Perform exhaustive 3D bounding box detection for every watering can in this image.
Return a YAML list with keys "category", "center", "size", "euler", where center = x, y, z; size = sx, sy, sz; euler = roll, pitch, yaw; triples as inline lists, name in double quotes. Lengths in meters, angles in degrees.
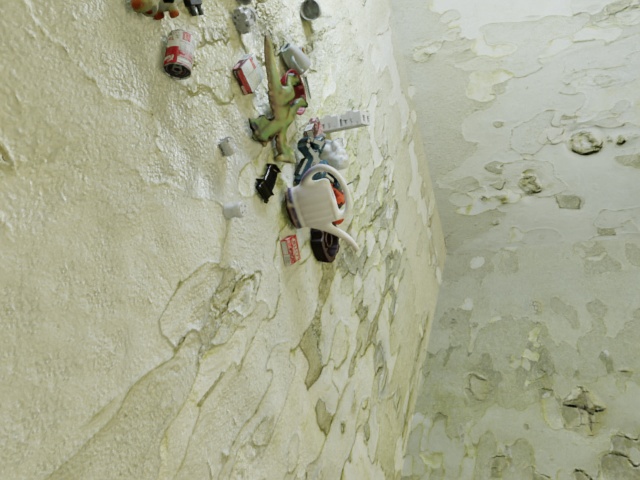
- category: "watering can"
  center: [0.005, -0.089, 1.774]
  size: [0.224, 0.342, 0.106]
  euler: [-14, 22, 8]

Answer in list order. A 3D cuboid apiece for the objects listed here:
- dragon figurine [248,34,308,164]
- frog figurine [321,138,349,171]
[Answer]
- category: "dragon figurine"
  center: [-0.152, -0.417, 1.649]
  size: [0.122, 0.248, 0.401]
  euler: [3, -40, 28]
- category: "frog figurine"
  center: [0.052, -0.320, 2.016]
  size: [0.122, 0.134, 0.163]
  euler: [19, 33, -14]
